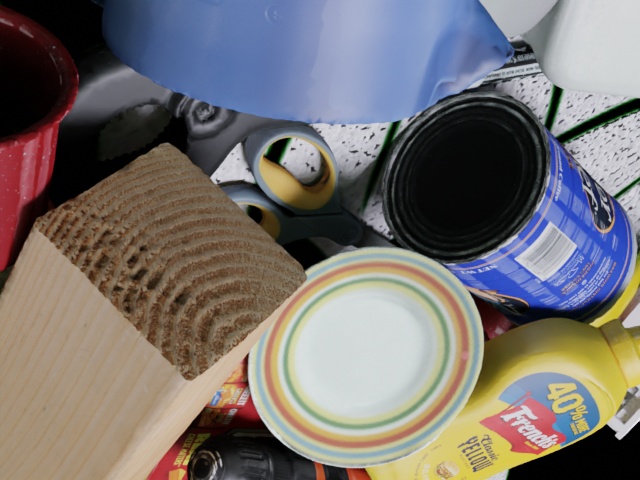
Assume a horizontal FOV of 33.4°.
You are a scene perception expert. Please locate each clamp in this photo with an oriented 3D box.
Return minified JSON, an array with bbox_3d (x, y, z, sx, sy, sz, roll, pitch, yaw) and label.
[{"bbox_3d":[-0.050,-0.067,0.503,0.210,0.036,0.164,-38,136,6],"label":"clamp"}]

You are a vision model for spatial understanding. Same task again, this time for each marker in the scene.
[{"bbox_3d":[0.102,-0.097,0.599,0.120,0.020,0.020,-13,138,-25],"label":"marker"}]

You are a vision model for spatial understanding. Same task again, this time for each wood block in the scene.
[{"bbox_3d":[-0.104,0.064,0.505,0.090,0.091,0.206,-40,171,-47],"label":"wood block"}]

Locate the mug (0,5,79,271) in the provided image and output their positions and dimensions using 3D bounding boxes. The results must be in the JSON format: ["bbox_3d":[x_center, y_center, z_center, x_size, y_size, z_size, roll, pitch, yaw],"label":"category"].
[{"bbox_3d":[-0.148,-0.029,0.417,0.093,0.117,0.082,11,134,-10],"label":"mug"}]

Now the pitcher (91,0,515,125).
[{"bbox_3d":[-0.006,-0.171,0.344,0.149,0.145,0.243,-7,123,-29],"label":"pitcher"}]

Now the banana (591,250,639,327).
[{"bbox_3d":[0.162,0.082,0.729,0.069,0.037,0.198,8,127,-40],"label":"banana"}]

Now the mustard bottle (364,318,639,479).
[{"bbox_3d":[0.117,0.096,0.640,0.192,0.058,0.096,-26,130,8],"label":"mustard bottle"}]

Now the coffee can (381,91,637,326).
[{"bbox_3d":[0.115,-0.012,0.632,0.103,0.103,0.140,-44,141,12],"label":"coffee can"}]

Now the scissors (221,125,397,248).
[{"bbox_3d":[-0.004,0.001,0.630,0.096,0.016,0.201,-34,142,2],"label":"scissors"}]

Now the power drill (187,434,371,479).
[{"bbox_3d":[-0.060,0.192,0.642,0.188,0.057,0.184,-44,144,13],"label":"power drill"}]

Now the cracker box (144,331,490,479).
[{"bbox_3d":[-0.019,0.100,0.683,0.213,0.072,0.164,3,130,-39],"label":"cracker box"}]

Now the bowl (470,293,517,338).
[{"bbox_3d":[0.152,0.053,0.769,0.162,0.055,0.162,-19,140,-17],"label":"bowl"}]
